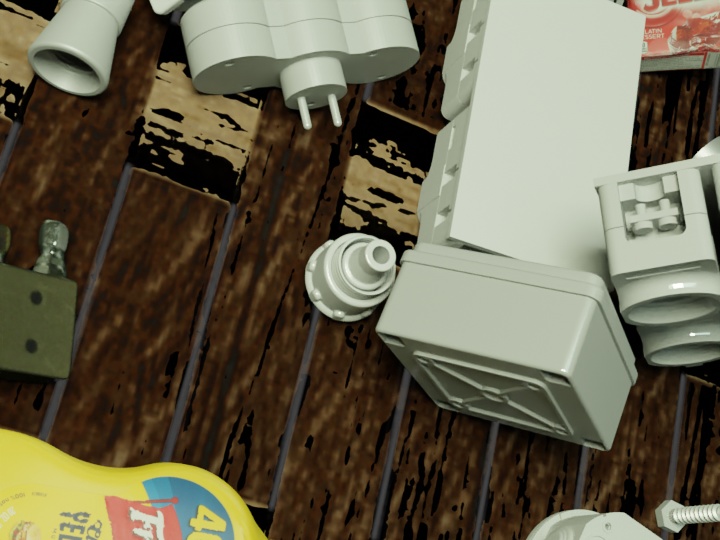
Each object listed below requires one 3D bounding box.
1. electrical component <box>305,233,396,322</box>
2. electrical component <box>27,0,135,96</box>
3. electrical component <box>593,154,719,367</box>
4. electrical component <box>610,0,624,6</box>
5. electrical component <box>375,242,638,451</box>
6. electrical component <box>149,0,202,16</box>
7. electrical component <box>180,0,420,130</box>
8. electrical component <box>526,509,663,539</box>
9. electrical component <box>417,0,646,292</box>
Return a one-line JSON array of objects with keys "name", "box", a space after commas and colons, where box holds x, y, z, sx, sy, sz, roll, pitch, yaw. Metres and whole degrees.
[{"name": "electrical component", "box": [0.000, 0.000, 0.592, 0.048, 0.062, 0.048, 6, 73, -20]}, {"name": "electrical component", "box": [-0.148, -0.133, 0.584, 0.044, 0.044, 0.065, 23, 63, -14]}, {"name": "electrical component", "box": [0.199, 0.002, 0.587, 0.105, 0.186, 0.060, -11, 69, 19]}, {"name": "electrical component", "box": [0.157, -0.203, 0.711, 0.042, 0.064, 0.081, 28, 67, -11]}, {"name": "electrical component", "box": [0.080, 0.041, 0.565, 0.056, 0.109, 0.108, -67, 148, -20]}, {"name": "electrical component", "box": [-0.084, -0.200, 0.598, 0.048, 0.100, 0.099, -14, 79, -59]}, {"name": "electrical component", "box": [-0.029, -0.116, 0.619, 0.138, 0.052, 0.073, -9, 79, -23]}, {"name": "electrical component", "box": [0.133, 0.174, 0.602, 0.080, 0.051, 0.080, 6, 73, -20]}, {"name": "electrical component", "box": [0.104, -0.081, 0.658, 0.105, 0.060, 0.186, 17, 70, -16]}]
